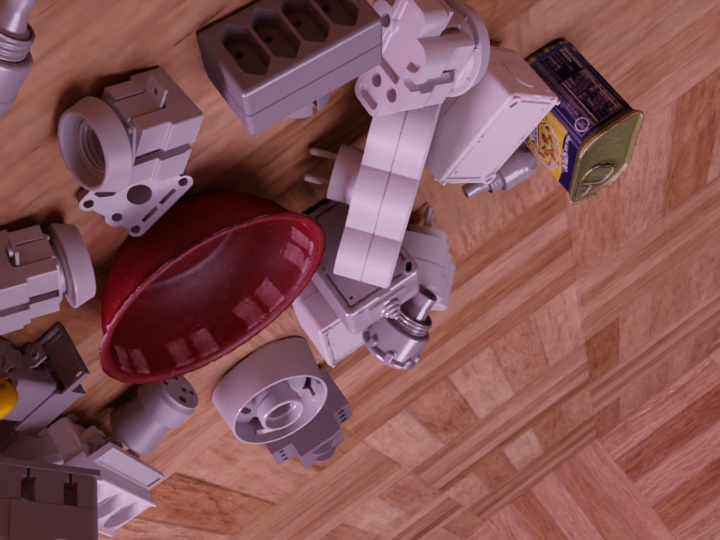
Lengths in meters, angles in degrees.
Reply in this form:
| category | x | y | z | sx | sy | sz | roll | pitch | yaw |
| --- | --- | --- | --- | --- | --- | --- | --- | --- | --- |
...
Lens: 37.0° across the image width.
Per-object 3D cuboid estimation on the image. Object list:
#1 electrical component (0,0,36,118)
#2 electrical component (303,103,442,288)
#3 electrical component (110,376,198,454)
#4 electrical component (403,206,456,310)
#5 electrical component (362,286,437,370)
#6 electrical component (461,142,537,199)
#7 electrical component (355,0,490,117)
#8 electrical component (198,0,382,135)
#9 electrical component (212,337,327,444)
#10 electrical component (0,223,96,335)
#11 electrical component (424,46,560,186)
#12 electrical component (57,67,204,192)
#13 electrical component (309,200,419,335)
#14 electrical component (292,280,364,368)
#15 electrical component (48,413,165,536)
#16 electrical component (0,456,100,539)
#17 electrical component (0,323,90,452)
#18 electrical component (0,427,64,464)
| category | x | y | z | sx | sy | sz | roll | pitch | yaw |
| --- | --- | --- | --- | --- | --- | --- | --- | --- | --- |
| electrical component | -0.151 | -0.093 | 0.444 | 0.035 | 0.035 | 0.061 | -3 | 138 | -54 |
| electrical component | 0.001 | -0.059 | 0.696 | 0.052 | 0.074 | 0.138 | -72 | 177 | -63 |
| electrical component | -0.158 | 0.107 | 0.826 | 0.055 | 0.045 | 0.045 | -43 | 157 | 15 |
| electrical component | 0.050 | -0.015 | 0.880 | 0.138 | 0.052 | 0.073 | 52 | 50 | -76 |
| electrical component | 0.035 | 0.041 | 0.814 | 0.048 | 0.048 | 0.062 | -1 | 130 | -56 |
| electrical component | 0.110 | -0.078 | 0.867 | 0.061 | 0.035 | 0.035 | -32 | 158 | -5 |
| electrical component | 0.038 | -0.128 | 0.628 | 0.057 | 0.058 | 0.078 | -16 | 150 | -36 |
| electrical component | -0.034 | -0.106 | 0.573 | 0.083 | 0.047 | 0.075 | -31 | 158 | -13 |
| electrical component | -0.079 | 0.104 | 0.944 | 0.099 | 0.064 | 0.099 | -21 | 143 | -17 |
| electrical component | -0.177 | 0.002 | 0.584 | 0.055 | 0.048 | 0.066 | -17 | 152 | -24 |
| electrical component | 0.073 | -0.102 | 0.726 | 0.062 | 0.061 | 0.096 | -7 | 144 | -51 |
| electrical component | -0.116 | -0.067 | 0.536 | 0.055 | 0.048 | 0.066 | -28 | 158 | -41 |
| electrical component | 0.000 | 0.000 | 0.775 | 0.062 | 0.096 | 0.061 | -34 | 162 | -8 |
| electrical component | -0.017 | 0.028 | 0.853 | 0.062 | 0.061 | 0.096 | -33 | 158 | -9 |
| electrical component | -0.209 | 0.159 | 0.828 | 0.079 | 0.063 | 0.121 | -35 | 158 | -5 |
| electrical component | -0.264 | 0.162 | 0.646 | 0.186 | 0.060 | 0.105 | 14 | 132 | -28 |
| electrical component | -0.215 | 0.072 | 0.673 | 0.081 | 0.042 | 0.064 | -41 | 154 | 10 |
| electrical component | -0.255 | 0.144 | 0.730 | 0.062 | 0.061 | 0.096 | -4 | 141 | -54 |
